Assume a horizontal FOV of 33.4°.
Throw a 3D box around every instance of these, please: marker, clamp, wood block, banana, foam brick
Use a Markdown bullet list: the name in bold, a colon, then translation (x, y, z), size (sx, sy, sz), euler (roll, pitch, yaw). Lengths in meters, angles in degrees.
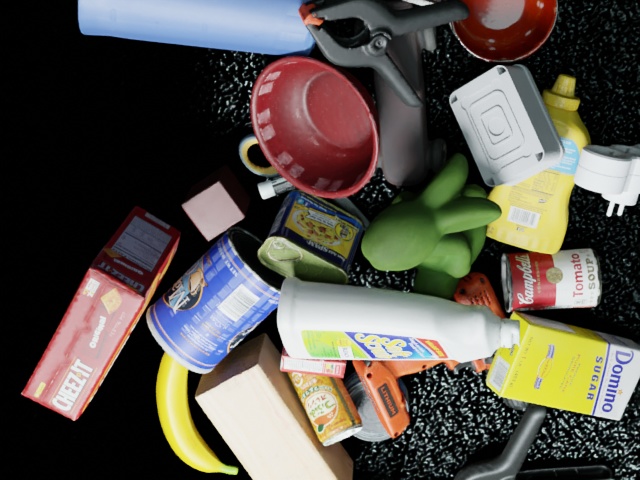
- **marker**: translation (-0.009, -0.073, 1.185), size (0.121, 0.020, 0.020), euler (-19, 108, 5)
- **clamp**: translation (0.242, 0.295, 1.306), size (0.164, 0.036, 0.210), euler (38, 115, -24)
- **wood block**: translation (-0.051, 0.228, 1.273), size (0.090, 0.091, 0.206), euler (-29, 106, 12)
- **clamp**: translation (0.064, -0.209, 1.058), size (0.171, 0.039, 0.120), euler (20, 111, -31)
- **banana**: translation (-0.163, 0.209, 1.302), size (0.069, 0.037, 0.198), euler (-21, 109, -7)
- **foam brick**: translation (-0.114, -0.042, 1.187), size (0.053, 0.078, 0.051), euler (-31, 104, 12)

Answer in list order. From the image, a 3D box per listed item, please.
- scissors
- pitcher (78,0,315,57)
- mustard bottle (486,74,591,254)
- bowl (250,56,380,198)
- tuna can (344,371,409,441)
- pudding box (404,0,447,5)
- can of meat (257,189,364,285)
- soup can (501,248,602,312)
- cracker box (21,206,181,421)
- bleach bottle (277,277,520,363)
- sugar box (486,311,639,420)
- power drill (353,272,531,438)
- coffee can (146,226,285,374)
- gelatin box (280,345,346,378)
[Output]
- **scissors**: translation (-0.017, -0.062, 1.208), size (0.096, 0.016, 0.201), euler (-28, 105, 8)
- **pitcher**: translation (-0.118, -0.262, 1.079), size (0.242, 0.149, 0.145), euler (8, 108, -4)
- **mustard bottle**: translation (0.242, -0.087, 1.166), size (0.096, 0.058, 0.192), euler (18, 110, 13)
- **bowl**: translation (0.006, -0.127, 1.129), size (0.162, 0.055, 0.162), euler (21, 130, 27)
- **tuna can**: translation (0.065, 0.199, 1.288), size (0.086, 0.033, 0.086), euler (1, 109, 2)
- **pudding box**: translation (0.099, -0.302, 1.090), size (0.090, 0.039, 0.113), euler (15, 84, -2)
- **can of meat**: translation (-0.008, 0.001, 1.188), size (0.102, 0.084, 0.058), euler (28, 140, -8)
- **soup can**: translation (0.260, 0.045, 1.208), size (0.102, 0.068, 0.068), euler (-4, 109, 3)
- **cracker box**: translation (-0.230, 0.074, 1.160), size (0.072, 0.213, 0.164), euler (29, 108, -7)
- **bleach bottle**: translation (0.086, 0.090, 1.142), size (0.251, 0.068, 0.102), euler (2, 147, 11)
- **sugar box**: translation (0.284, 0.146, 1.222), size (0.176, 0.048, 0.093), euler (14, 104, -22)
- **power drill**: translation (0.146, 0.152, 1.238), size (0.187, 0.057, 0.184), euler (-28, 107, -6)
- **coffee can**: translation (-0.113, 0.068, 1.213), size (0.102, 0.103, 0.140), euler (43, 105, -12)
- **gelatin box**: translation (-0.004, 0.114, 1.232), size (0.073, 0.089, 0.030), euler (7, 132, 1)
